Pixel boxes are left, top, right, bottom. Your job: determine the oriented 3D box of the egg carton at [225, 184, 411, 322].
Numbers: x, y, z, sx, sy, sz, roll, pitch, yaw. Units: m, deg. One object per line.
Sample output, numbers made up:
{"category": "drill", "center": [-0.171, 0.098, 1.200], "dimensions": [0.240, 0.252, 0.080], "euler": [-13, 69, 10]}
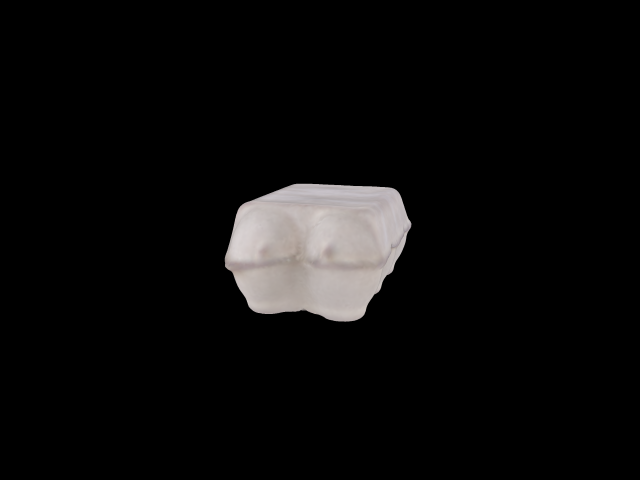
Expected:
{"category": "egg carton", "center": [0.004, 0.001, 0.400], "dimensions": [0.107, 0.069, 0.150], "euler": [4, 14, 15]}
